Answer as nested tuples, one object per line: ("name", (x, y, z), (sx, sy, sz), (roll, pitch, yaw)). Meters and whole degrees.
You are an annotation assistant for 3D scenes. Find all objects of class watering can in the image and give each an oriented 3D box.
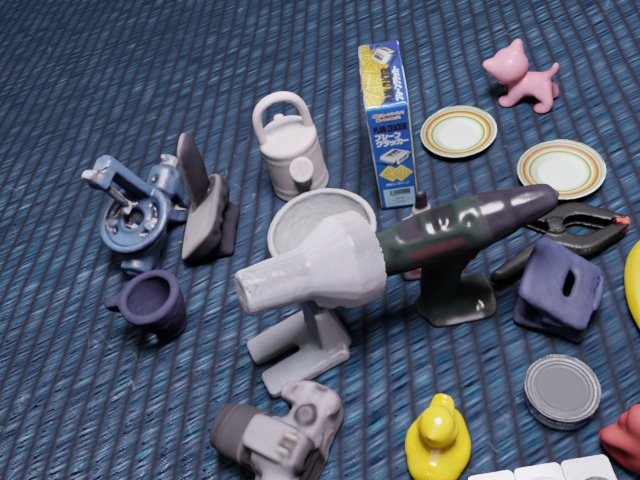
("watering can", (-0.047, -0.157, 0.948), (0.101, 0.194, 0.172), (-38, 53, -16))

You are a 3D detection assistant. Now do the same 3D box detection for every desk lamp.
("desk lamp", (-0.014, 0.081, 0.737), (0.203, 0.214, 0.117), (-29, 51, -9))

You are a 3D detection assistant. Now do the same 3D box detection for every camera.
("camera", (-0.059, 0.233, 0.701), (0.136, 0.101, 0.143), (15, 57, 25))

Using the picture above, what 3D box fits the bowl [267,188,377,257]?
("bowl", (0.008, 0.003, 0.885), (0.167, 0.075, 0.167), (-7, 51, 9))

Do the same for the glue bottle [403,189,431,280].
("glue bottle", (0.143, -0.009, 0.796), (0.078, 0.173, 0.037), (-15, 50, 2))

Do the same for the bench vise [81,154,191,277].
("bench vise", (-0.304, -0.075, 0.930), (0.121, 0.220, 0.207), (-9, 51, 8))

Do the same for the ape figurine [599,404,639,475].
("ape figurine", (0.349, 0.209, 0.624), (0.077, 0.092, 0.076), (-5, 51, 11))

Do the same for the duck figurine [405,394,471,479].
("duck figurine", (0.135, 0.230, 0.665), (0.077, 0.086, 0.104), (9, 55, 21))

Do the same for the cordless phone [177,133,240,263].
("cordless phone", (-0.201, -0.066, 0.920), (0.094, 0.185, 0.147), (-10, 50, 7))

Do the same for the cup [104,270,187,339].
("cup", (-0.250, 0.107, 0.853), (0.117, 0.095, 0.091), (-8, 51, 8))

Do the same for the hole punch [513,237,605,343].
("hole punch", (0.315, 0.062, 0.750), (0.100, 0.091, 0.109), (16, 58, 25))

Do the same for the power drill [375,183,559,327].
("power drill", (0.181, 0.023, 0.738), (0.229, 0.209, 0.075), (-13, 50, 4))

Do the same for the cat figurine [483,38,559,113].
("cat figurine", (0.355, -0.294, 1.007), (0.127, 0.118, 0.067), (14, 57, 24))
